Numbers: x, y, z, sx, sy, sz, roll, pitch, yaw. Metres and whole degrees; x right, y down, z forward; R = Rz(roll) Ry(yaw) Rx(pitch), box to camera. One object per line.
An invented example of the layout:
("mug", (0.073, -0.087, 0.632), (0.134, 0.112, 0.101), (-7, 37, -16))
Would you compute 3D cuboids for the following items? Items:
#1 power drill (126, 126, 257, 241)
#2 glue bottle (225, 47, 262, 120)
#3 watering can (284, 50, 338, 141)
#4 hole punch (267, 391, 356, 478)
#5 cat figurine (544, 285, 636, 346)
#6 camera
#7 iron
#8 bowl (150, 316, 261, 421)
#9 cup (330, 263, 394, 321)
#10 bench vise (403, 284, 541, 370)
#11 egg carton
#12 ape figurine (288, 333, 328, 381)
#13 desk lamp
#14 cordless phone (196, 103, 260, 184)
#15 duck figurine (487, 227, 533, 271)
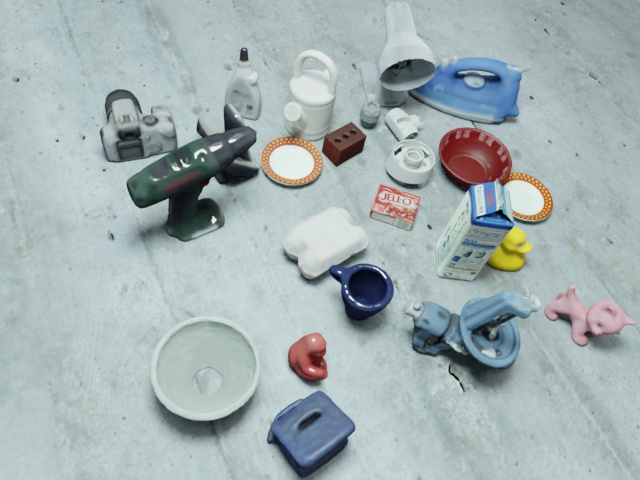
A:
("power drill", (-0.217, -0.095, 1.007), (0.230, 0.208, 0.075), (-26, 65, -23))
("glue bottle", (-0.157, -0.327, 1.186), (0.078, 0.173, 0.037), (16, 57, 1))
("watering can", (-0.016, -0.300, 1.180), (0.101, 0.194, 0.173), (9, 57, -3))
("hole punch", (-0.015, 0.288, 0.868), (0.109, 0.091, 0.101), (-31, 67, -25))
("cat figurine", (0.493, 0.132, 1.038), (0.067, 0.118, 0.127), (-37, 70, -27))
("camera", (-0.369, -0.243, 1.140), (0.143, 0.101, 0.136), (-14, 61, -18))
("iron", (0.346, -0.367, 1.316), (0.258, 0.141, 0.118), (9, 57, -4))
("bowl", (-0.178, 0.209, 0.900), (0.167, 0.075, 0.167), (5, 57, -7))
("cup", (0.063, 0.095, 1.002), (0.117, 0.095, 0.092), (29, 58, 9))
("bench vise", (0.248, 0.141, 0.929), (0.207, 0.220, 0.121), (2, 57, -8))
("egg carton", (0.010, 0.004, 1.066), (0.150, 0.069, 0.107), (-30, 67, -25))
("ape figurine", (-0.012, 0.183, 0.935), (0.076, 0.092, 0.078), (21, 57, 4))
("desk lamp", (0.164, -0.393, 1.259), (0.118, 0.213, 0.203), (-4, 58, -12))
("cordless phone", (-0.179, -0.213, 1.103), (0.094, 0.185, 0.147), (-30, 67, -25))
("duck figurine", (0.362, 0.006, 1.115), (0.104, 0.086, 0.078), (29, 58, 9))
